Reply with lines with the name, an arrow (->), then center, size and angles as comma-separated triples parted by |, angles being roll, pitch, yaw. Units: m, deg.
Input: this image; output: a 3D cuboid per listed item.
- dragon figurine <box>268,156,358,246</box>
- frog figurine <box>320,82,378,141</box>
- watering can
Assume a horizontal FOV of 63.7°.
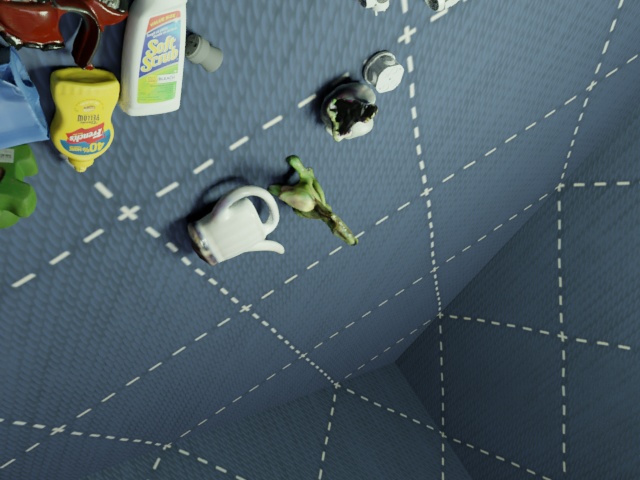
dragon figurine -> 0.004, -0.064, 1.270 | 0.121, 0.247, 0.406 | -45, 148, 9
frog figurine -> 0.070, -0.292, 1.168 | 0.136, 0.122, 0.161 | -55, -178, 19
watering can -> -0.197, -0.008, 1.277 | 0.225, 0.106, 0.340 | -28, 150, -9
